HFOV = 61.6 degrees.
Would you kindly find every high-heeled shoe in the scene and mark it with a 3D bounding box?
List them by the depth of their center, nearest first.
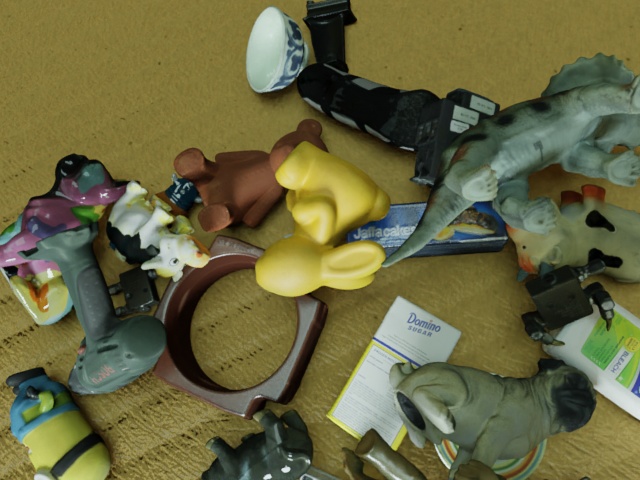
[{"bbox_3d":[0.084,-0.183,0.776,0.249,0.145,0.086,24,92,-14],"label":"high-heeled shoe"}]

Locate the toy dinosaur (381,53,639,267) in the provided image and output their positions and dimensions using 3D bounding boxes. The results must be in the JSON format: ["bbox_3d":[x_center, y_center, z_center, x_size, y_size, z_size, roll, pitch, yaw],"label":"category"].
[{"bbox_3d":[0.227,-0.100,0.613,0.405,0.192,0.131,-21,110,-2],"label":"toy dinosaur"}]

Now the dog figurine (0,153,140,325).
[{"bbox_3d":[-0.348,-0.010,0.760,0.219,0.109,0.191,-36,114,-24],"label":"dog figurine"}]

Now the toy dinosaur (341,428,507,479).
[{"bbox_3d":[0.163,0.272,0.451,0.198,0.472,0.105,41,72,-25],"label":"toy dinosaur"}]

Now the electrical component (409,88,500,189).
[{"bbox_3d":[0.186,-0.125,0.700,0.115,0.058,0.134,16,84,-20],"label":"electrical component"}]

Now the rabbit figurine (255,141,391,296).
[{"bbox_3d":[-0.001,-0.002,0.640,0.162,0.122,0.173,32,70,5],"label":"rabbit figurine"}]

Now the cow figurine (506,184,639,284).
[{"bbox_3d":[0.314,0.002,0.644,0.195,0.085,0.127,17,80,-8],"label":"cow figurine"}]

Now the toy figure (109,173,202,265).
[{"bbox_3d":[-0.232,-0.034,0.773,0.154,0.064,0.058,-46,34,-10],"label":"toy figure"}]

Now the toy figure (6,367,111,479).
[{"bbox_3d":[-0.343,0.248,0.700,0.089,0.082,0.180,-34,69,-2],"label":"toy figure"}]

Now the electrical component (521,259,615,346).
[{"bbox_3d":[0.272,0.073,0.591,0.102,0.078,0.045,-23,32,14],"label":"electrical component"}]

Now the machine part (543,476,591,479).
[{"bbox_3d":[0.204,0.341,0.586,0.243,0.079,0.079,-33,72,-2],"label":"machine part"}]

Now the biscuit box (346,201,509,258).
[{"bbox_3d":[0.136,-0.013,0.704,0.203,0.062,0.059,-4,73,8],"label":"biscuit box"}]

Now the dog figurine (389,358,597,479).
[{"bbox_3d":[0.194,0.169,0.605,0.190,0.121,0.172,-32,82,-21],"label":"dog figurine"}]

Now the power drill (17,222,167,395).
[{"bbox_3d":[-0.292,0.092,0.663,0.232,0.086,0.207,-20,89,42],"label":"power drill"}]

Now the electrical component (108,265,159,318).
[{"bbox_3d":[-0.257,0.071,0.765,0.094,0.021,0.063,-23,72,1],"label":"electrical component"}]

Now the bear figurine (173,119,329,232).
[{"bbox_3d":[-0.074,-0.092,0.730,0.196,0.132,0.120,-24,82,8],"label":"bear figurine"}]

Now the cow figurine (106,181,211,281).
[{"bbox_3d":[-0.211,0.003,0.675,0.098,0.068,0.168,-51,52,-2],"label":"cow figurine"}]

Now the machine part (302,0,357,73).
[{"bbox_3d":[0.016,-0.312,0.822,0.084,0.039,0.139,-2,73,4],"label":"machine part"}]

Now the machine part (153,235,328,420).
[{"bbox_3d":[-0.105,0.110,0.697,0.202,0.087,0.201,20,78,15],"label":"machine part"}]

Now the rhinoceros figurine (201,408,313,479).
[{"bbox_3d":[-0.083,0.281,0.639,0.190,0.073,0.112,-42,57,16],"label":"rhinoceros figurine"}]
